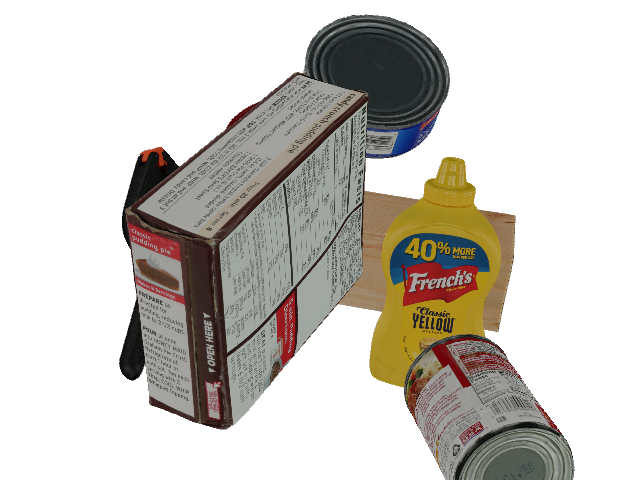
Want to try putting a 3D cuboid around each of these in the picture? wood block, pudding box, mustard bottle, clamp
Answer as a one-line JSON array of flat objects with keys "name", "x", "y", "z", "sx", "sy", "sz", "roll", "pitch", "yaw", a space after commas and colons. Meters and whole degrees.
[{"name": "wood block", "x": 0.084, "y": 0.016, "z": 1.069, "sx": 0.206, "sy": 0.090, "sz": 0.090, "roll": 10, "pitch": 30, "yaw": 7}, {"name": "pudding box", "x": -0.022, "y": 0.002, "z": 0.400, "sx": 0.039, "sy": 0.090, "sz": 0.113, "roll": 17, "pitch": 40, "yaw": 22}, {"name": "mustard bottle", "x": 0.096, "y": 0.027, "z": 0.870, "sx": 0.096, "sy": 0.192, "sz": 0.058, "roll": 7, "pitch": 18, "yaw": 6}, {"name": "clamp", "x": -0.131, "y": 0.016, "z": 1.016, "sx": 0.036, "sy": 0.210, "sz": 0.164, "roll": -7, "pitch": 0, "yaw": 45}]

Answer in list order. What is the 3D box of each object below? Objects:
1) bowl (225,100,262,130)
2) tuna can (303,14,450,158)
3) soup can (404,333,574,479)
[{"name": "bowl", "x": -0.026, "y": -0.104, "z": 1.214, "sx": 0.162, "sy": 0.055, "sz": 0.162, "roll": -3, "pitch": 38, "yaw": 2}, {"name": "tuna can", "x": 0.031, "y": -0.091, "z": 0.633, "sx": 0.086, "sy": 0.086, "sz": 0.034, "roll": 0, "pitch": -32, "yaw": -10}, {"name": "soup can", "x": 0.093, "y": 0.106, "z": 0.603, "sx": 0.068, "sy": 0.068, "sz": 0.102, "roll": 0, "pitch": 22, "yaw": -12}]
